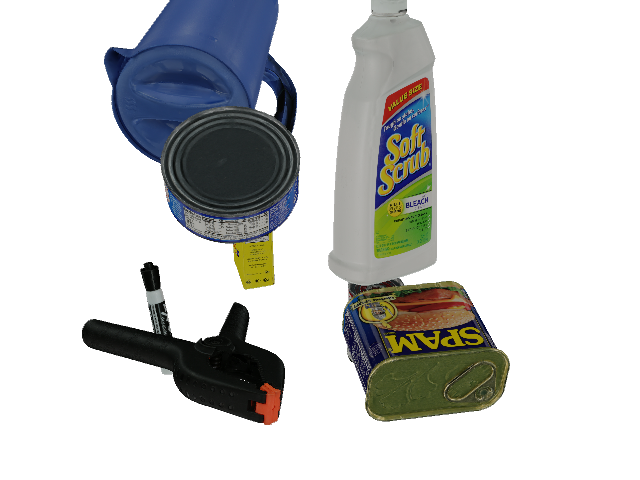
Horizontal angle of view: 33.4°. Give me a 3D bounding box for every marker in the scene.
[{"bbox_3d":[-0.167,0.080,1.107,0.020,0.121,0.020,-9,15,2],"label":"marker"}]

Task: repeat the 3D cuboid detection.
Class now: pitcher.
[{"bbox_3d":[-0.103,-0.183,1.068,0.145,0.149,0.242,-8,35,16],"label":"pitcher"}]

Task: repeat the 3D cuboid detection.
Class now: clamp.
[{"bbox_3d":[-0.086,0.100,0.922,0.164,0.036,0.210,-9,22,-39],"label":"clamp"}]

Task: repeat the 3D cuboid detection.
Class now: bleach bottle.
[{"bbox_3d":[0.055,-0.092,0.943,0.102,0.251,0.068,-15,24,-30],"label":"bleach bottle"}]

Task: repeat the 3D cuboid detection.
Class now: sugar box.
[{"bbox_3d":[-0.088,-0.038,1.330,0.048,0.176,0.093,-9,24,-10],"label":"sugar box"}]

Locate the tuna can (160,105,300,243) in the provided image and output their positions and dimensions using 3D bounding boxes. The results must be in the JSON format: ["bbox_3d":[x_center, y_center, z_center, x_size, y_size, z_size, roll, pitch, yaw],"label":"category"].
[{"bbox_3d":[-0.055,-0.041,0.666,0.086,0.086,0.034,0,-34,-2],"label":"tuna can"}]

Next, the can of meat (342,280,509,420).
[{"bbox_3d":[0.072,0.076,0.764,0.102,0.057,0.084,-5,36,-12],"label":"can of meat"}]

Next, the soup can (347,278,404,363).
[{"bbox_3d":[0.066,0.098,1.305,0.068,0.102,0.068,0,29,0],"label":"soup can"}]
